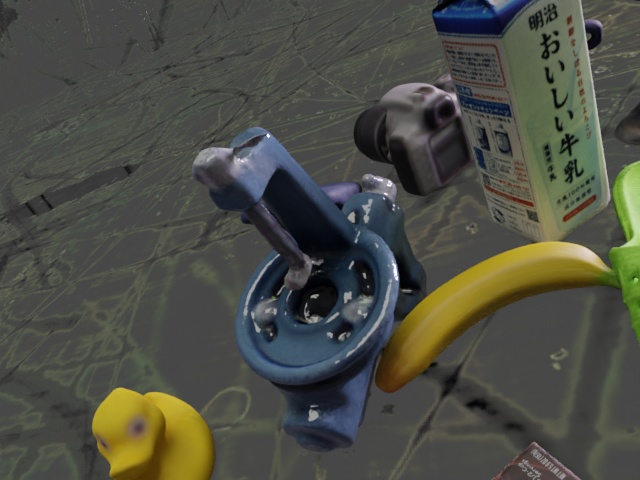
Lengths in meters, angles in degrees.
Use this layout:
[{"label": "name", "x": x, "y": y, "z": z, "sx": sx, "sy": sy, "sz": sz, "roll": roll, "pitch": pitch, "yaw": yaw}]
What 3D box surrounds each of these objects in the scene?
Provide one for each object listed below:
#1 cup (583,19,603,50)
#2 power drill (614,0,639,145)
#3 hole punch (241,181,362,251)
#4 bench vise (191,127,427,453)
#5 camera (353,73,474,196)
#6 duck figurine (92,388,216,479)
[{"label": "cup", "x": 0.257, "y": -0.195, "z": 0.640, "sx": 0.117, "sy": 0.095, "sz": 0.092, "roll": 4, "pitch": 41, "yaw": 41}, {"label": "power drill", "x": 0.295, "y": -0.194, "z": 0.495, "sx": 0.230, "sy": 0.209, "sz": 0.075, "roll": -41, "pitch": 33, "yaw": -24}, {"label": "hole punch", "x": -0.013, "y": -0.026, "z": 0.582, "sx": 0.108, "sy": 0.091, "sz": 0.101, "roll": -11, "pitch": 33, "yaw": 23}, {"label": "bench vise", "x": -0.007, "y": 0.004, "z": 0.401, "sx": 0.121, "sy": 0.220, "sz": 0.207, "roll": -15, "pitch": 32, "yaw": 17}, {"label": "camera", "x": 0.109, "y": -0.134, "z": 0.649, "sx": 0.143, "sy": 0.101, "sz": 0.136, "roll": -39, "pitch": 33, "yaw": -21}, {"label": "duck figurine", "x": -0.126, "y": 0.141, "z": 0.410, "sx": 0.077, "sy": 0.086, "sz": 0.104, "roll": -25, "pitch": 30, "yaw": 1}]
